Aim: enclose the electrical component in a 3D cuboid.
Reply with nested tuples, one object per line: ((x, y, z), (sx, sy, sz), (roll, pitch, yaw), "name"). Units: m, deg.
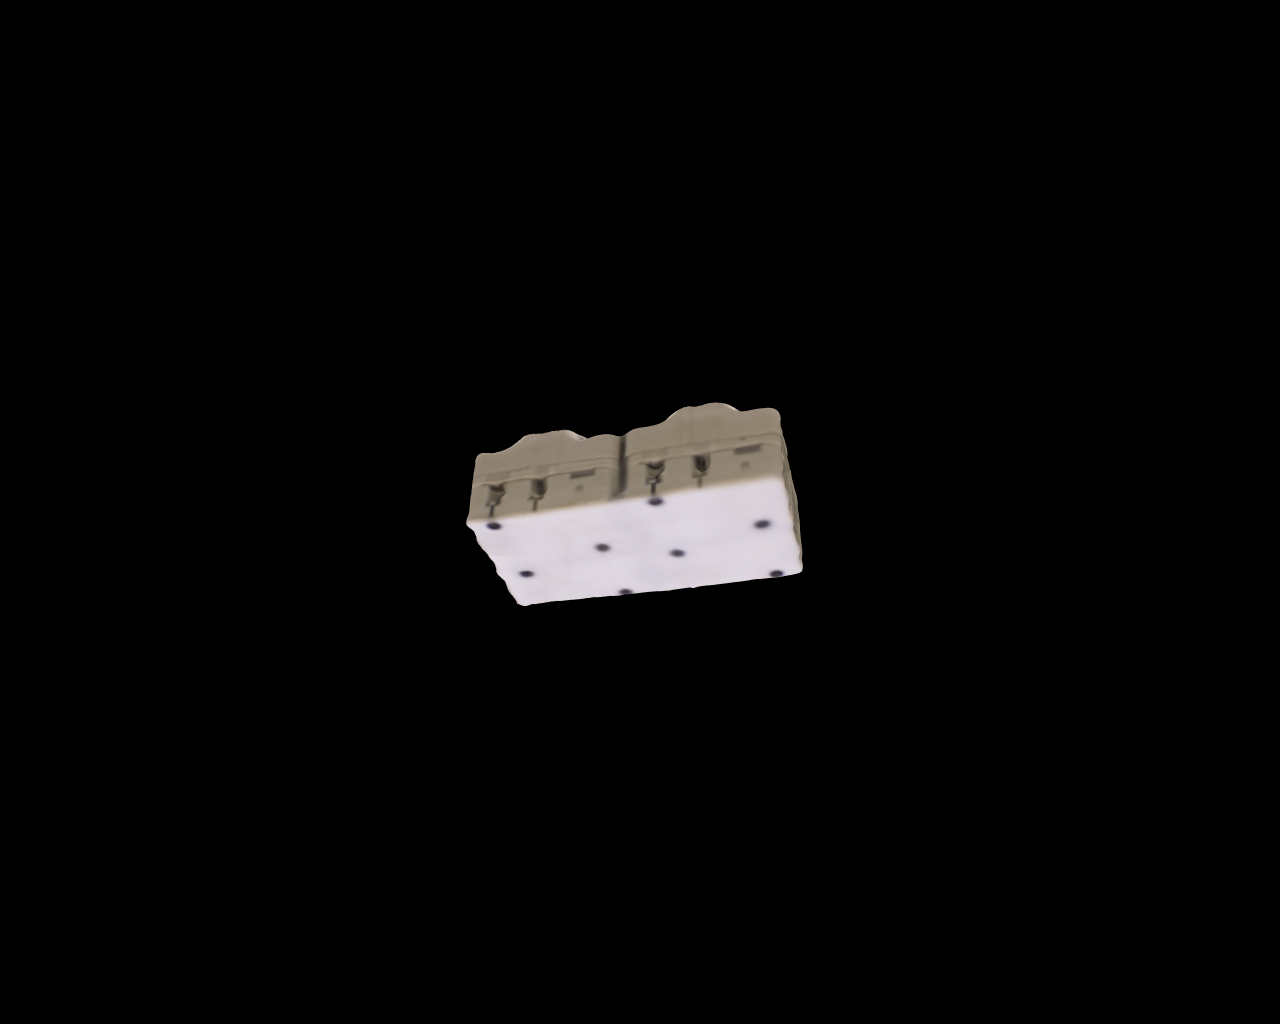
((0.001, -0.003, 0.650), (0.186, 0.060, 0.105), (-8, -35, 11), "electrical component")
